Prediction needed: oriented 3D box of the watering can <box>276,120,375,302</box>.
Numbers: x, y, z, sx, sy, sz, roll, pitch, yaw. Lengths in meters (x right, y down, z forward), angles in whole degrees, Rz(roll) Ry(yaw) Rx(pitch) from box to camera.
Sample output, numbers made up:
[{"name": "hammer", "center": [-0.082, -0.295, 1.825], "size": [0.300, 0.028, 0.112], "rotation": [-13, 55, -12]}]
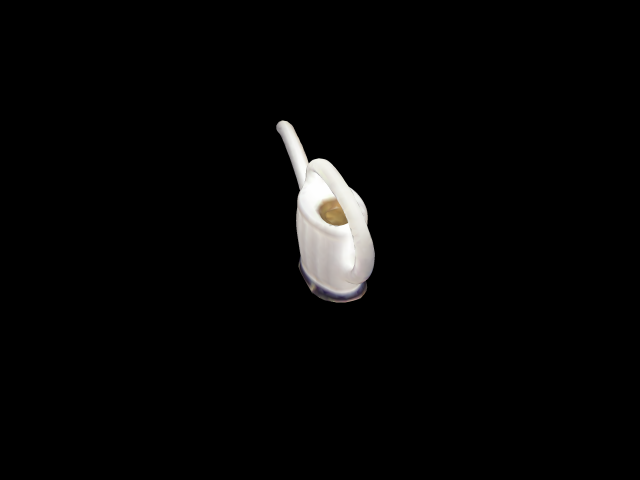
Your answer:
[{"name": "watering can", "center": [0.003, -0.043, 0.850], "size": [0.104, 0.219, 0.355], "rotation": [-14, 41, -17]}]
